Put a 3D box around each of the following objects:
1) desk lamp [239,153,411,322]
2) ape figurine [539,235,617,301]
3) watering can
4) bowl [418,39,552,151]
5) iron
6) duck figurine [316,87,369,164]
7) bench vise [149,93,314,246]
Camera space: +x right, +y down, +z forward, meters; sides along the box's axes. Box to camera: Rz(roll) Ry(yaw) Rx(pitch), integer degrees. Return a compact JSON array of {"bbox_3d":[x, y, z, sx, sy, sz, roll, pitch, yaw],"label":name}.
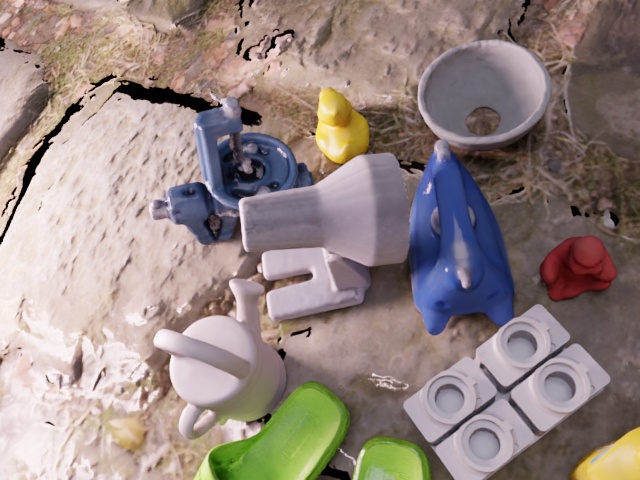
[{"bbox_3d":[0.006,0.002,0.648,0.203,0.214,0.118,-15,62,7],"label":"desk lamp"},{"bbox_3d":[0.289,0.024,0.635,0.077,0.092,0.076,21,72,22],"label":"ape figurine"},{"bbox_3d":[-0.111,0.127,0.629,0.100,0.194,0.173,-5,64,12],"label":"watering can"},{"bbox_3d":[0.215,-0.178,0.760,0.167,0.075,0.167,-6,64,12],"label":"bowl"},{"bbox_3d":[0.153,-0.029,0.666,0.118,0.142,0.258,-9,63,10],"label":"iron"},{"bbox_3d":[0.026,-0.165,0.795,0.077,0.086,0.104,-21,62,4],"label":"duck figurine"},{"bbox_3d":[-0.122,-0.075,0.714,0.207,0.220,0.121,-36,62,-4],"label":"bench vise"}]
